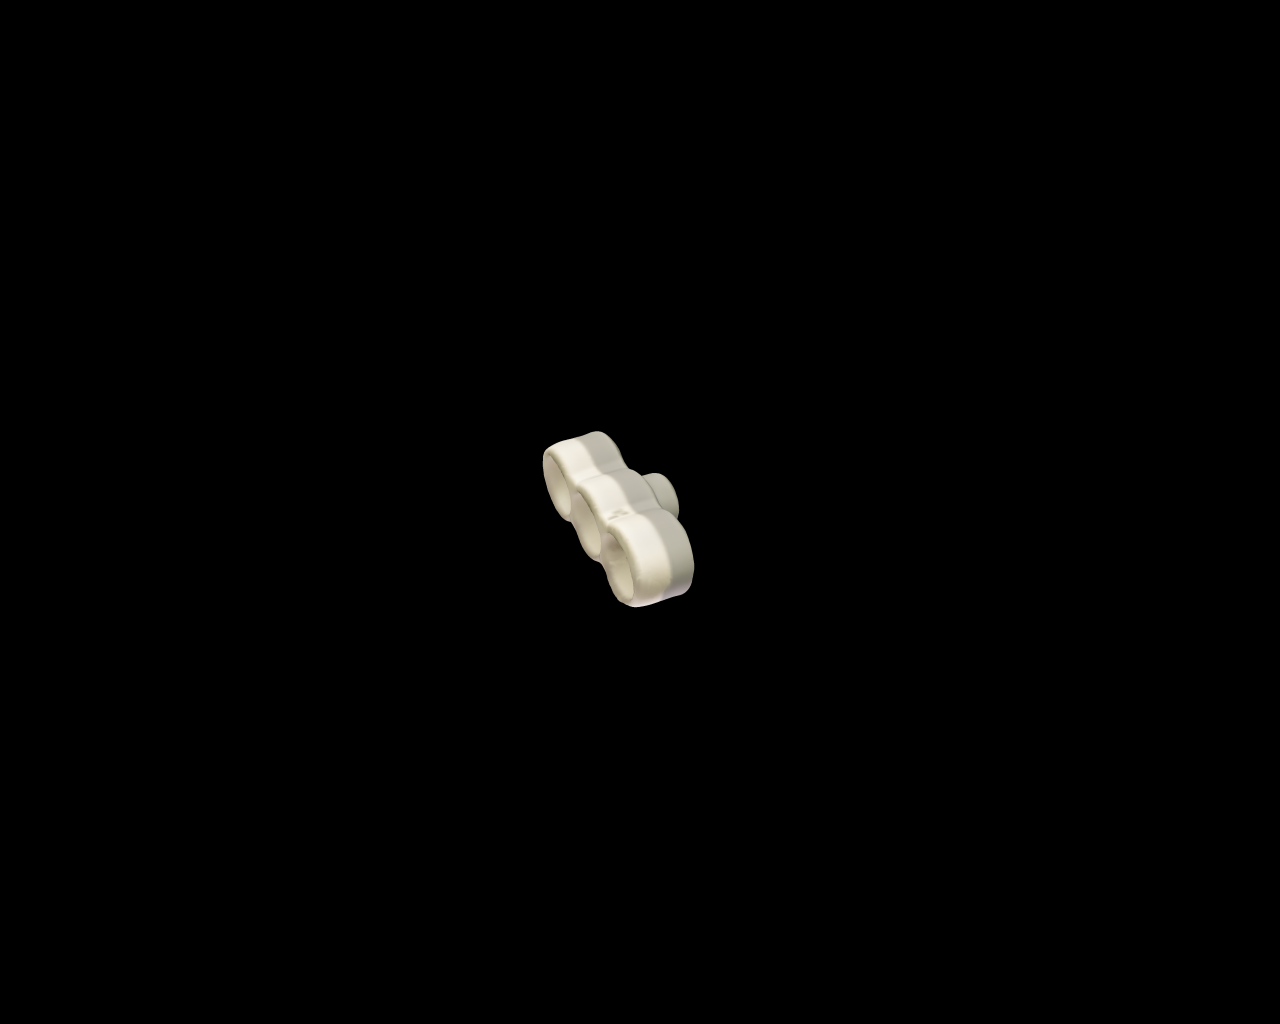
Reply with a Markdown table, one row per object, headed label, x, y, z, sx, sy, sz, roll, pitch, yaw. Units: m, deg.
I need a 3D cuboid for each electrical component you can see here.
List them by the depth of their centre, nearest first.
| label | x | y | z | sx | sy | sz | roll | pitch | yaw |
| --- | --- | --- | --- | --- | --- | --- | --- | --- | --- |
| electrical component | 0.001 | -0.003 | 0.650 | 0.074 | 0.052 | 0.138 | -17 | 41 | -21 |
